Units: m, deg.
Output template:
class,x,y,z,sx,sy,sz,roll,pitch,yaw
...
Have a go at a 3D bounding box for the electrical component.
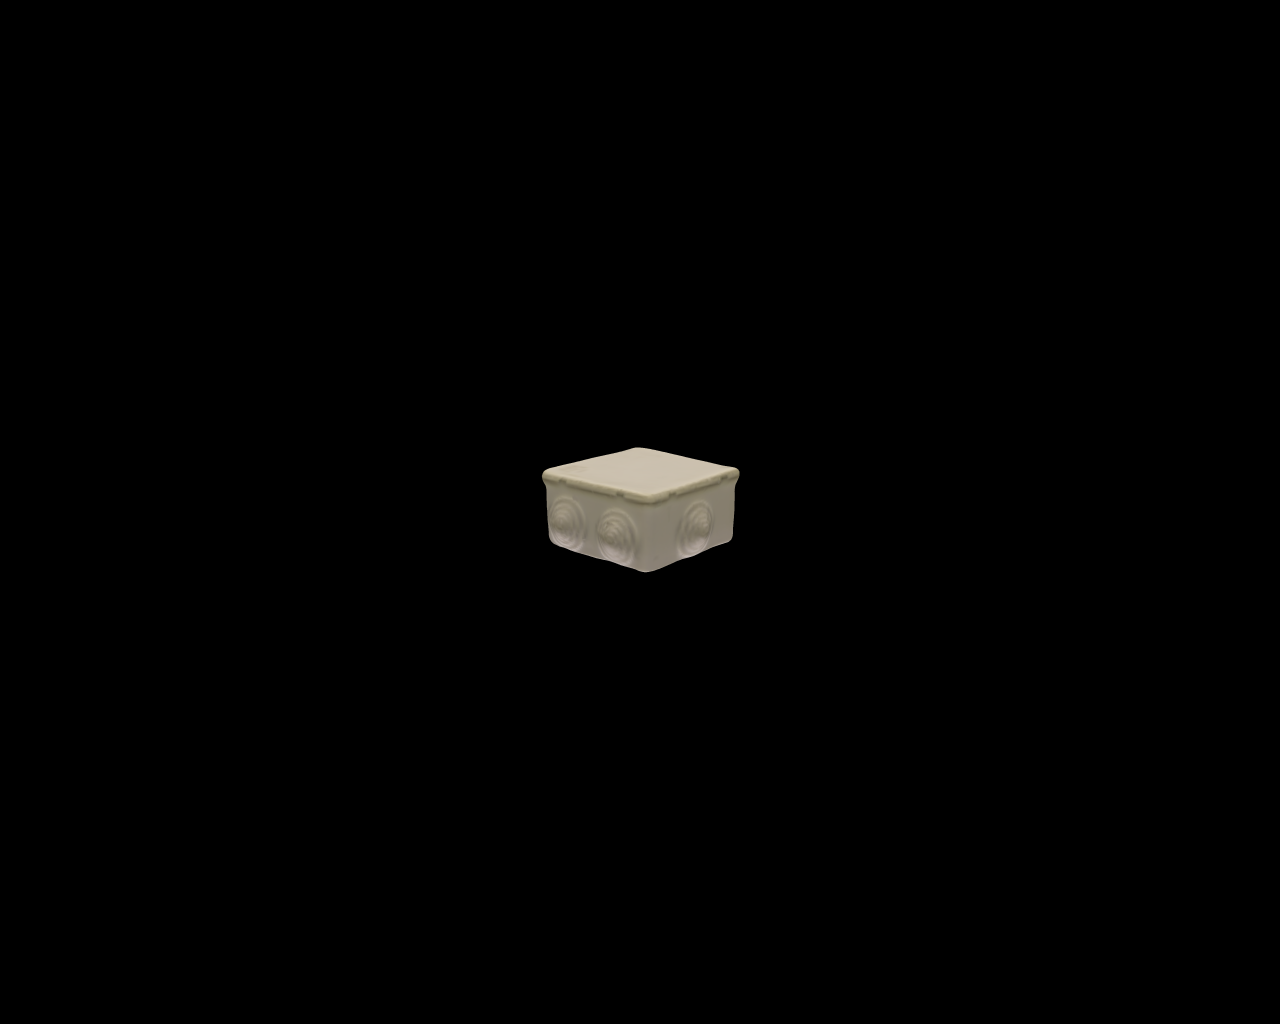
class,x,y,z,sx,sy,sz,roll,pitch,yaw
electrical component,0.001,-0.003,0.650,0.100,0.048,0.100,15,22,40
